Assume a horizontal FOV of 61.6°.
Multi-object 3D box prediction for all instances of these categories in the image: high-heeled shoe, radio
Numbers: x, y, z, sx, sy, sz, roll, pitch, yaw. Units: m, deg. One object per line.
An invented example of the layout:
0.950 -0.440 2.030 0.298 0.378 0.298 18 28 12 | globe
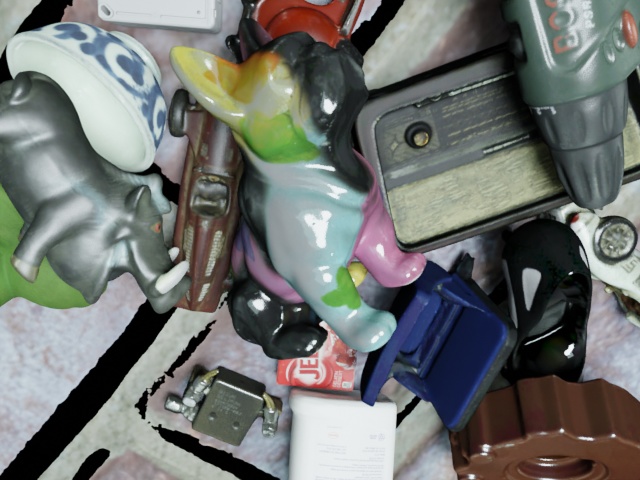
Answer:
0.203 0.093 0.451 0.086 0.145 0.248 -21 104 4 | high-heeled shoe
0.143 -0.085 0.433 0.230 0.073 0.131 -20 107 1 | radio

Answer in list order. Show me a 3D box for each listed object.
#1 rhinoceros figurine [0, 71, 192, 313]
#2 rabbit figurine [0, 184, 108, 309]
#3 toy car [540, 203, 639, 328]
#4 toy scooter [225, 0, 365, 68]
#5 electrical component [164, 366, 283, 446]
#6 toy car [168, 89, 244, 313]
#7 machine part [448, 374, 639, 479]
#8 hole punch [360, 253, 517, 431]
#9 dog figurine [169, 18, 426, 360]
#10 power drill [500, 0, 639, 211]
-0.169 -0.024 0.386 0.112 0.073 0.190 -36 108 -14 | rhinoceros figurine
-0.269 0.020 0.441 0.170 0.121 0.159 -10 100 -19 | rabbit figurine
0.273 0.033 0.474 0.201 0.073 0.056 38 100 -12 | toy car
-0.016 -0.183 0.398 0.135 0.075 0.183 23 100 -9 | toy scooter
-0.087 0.156 0.506 0.102 0.045 0.078 32 101 -11 | electrical component
-0.092 -0.029 0.451 0.089 0.053 0.202 12 104 -9 | toy car
0.208 0.186 0.482 0.179 0.056 0.179 4 138 4 | machine part
0.084 0.081 0.456 0.092 0.116 0.142 17 107 -14 | hole punch
-0.029 -0.034 0.374 0.192 0.108 0.219 -16 110 43 | dog figurine
0.221 -0.153 0.335 0.207 0.086 0.231 -25 108 21 | power drill
